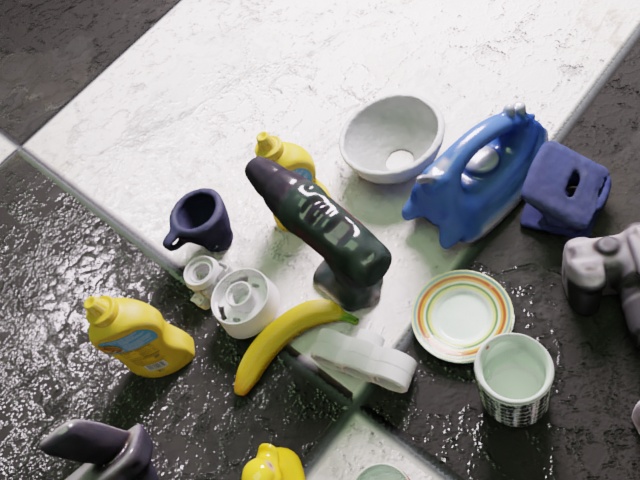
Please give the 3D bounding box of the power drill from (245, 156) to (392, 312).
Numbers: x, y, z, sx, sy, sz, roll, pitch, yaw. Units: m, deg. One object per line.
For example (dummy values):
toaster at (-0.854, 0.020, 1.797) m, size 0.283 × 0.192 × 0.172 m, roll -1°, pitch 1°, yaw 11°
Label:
power drill at (0.007, 0.003, 0.761) m, size 0.076 × 0.209 × 0.228 m, roll -46°, pitch 54°, yaw -12°

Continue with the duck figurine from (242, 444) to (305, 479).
duck figurine at (-0.064, 0.291, 0.674) m, size 0.077 × 0.086 × 0.104 m, roll 0°, pitch 58°, yaw 21°

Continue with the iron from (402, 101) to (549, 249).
iron at (0.228, -0.115, 0.798) m, size 0.258 × 0.142 × 0.118 m, roll -42°, pitch 54°, yaw -10°

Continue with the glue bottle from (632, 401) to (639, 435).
glue bottle at (0.342, 0.173, 0.546) m, size 0.037 × 0.173 × 0.078 m, roll -22°, pitch 53°, yaw 6°

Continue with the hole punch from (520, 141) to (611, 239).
hole punch at (0.328, -0.067, 0.761) m, size 0.100 × 0.091 × 0.109 m, roll 18°, pitch 66°, yaw 29°

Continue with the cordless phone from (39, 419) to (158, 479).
cordless phone at (-0.301, 0.280, 0.707) m, size 0.148 × 0.185 × 0.094 m, roll -40°, pitch 53°, yaw -8°

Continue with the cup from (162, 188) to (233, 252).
cup at (-0.188, -0.012, 0.914) m, size 0.091 × 0.095 × 0.118 m, roll 34°, pitch 74°, yaw 34°

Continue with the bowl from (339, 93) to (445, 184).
bowl at (0.118, -0.146, 0.902) m, size 0.167 × 0.075 × 0.167 m, roll -10°, pitch 55°, yaw 14°

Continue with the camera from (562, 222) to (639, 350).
camera at (0.365, 0.056, 0.660) m, size 0.143 × 0.101 × 0.137 m, roll -9°, pitch 56°, yaw 15°
